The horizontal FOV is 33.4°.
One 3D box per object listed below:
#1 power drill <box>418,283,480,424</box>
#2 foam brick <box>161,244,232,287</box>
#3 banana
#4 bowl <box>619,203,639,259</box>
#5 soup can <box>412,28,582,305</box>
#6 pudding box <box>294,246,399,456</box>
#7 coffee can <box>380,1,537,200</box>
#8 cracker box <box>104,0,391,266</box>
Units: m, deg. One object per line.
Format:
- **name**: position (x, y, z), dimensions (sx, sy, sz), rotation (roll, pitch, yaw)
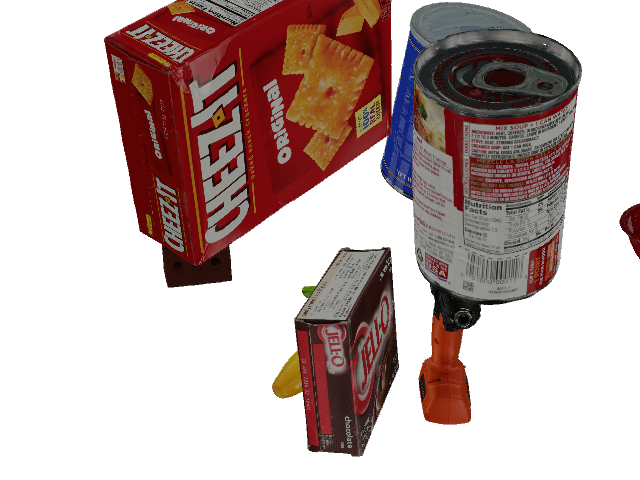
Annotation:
- **power drill**: position (0.143, 0.102, 1.158), dimensions (0.057, 0.188, 0.184), rotation (4, 24, 2)
- **foam brick**: position (-0.146, 0.018, 1.253), dimensions (0.078, 0.053, 0.051), rotation (-7, 27, -8)
- **banana**: position (0.006, 0.083, 0.965), dimensions (0.070, 0.037, 0.197), rotation (-25, 16, 17)
- **bowl**: position (0.397, 0.006, 1.123), dimensions (0.162, 0.055, 0.162), rotation (-3, 23, 1)
- **soup can**: position (0.075, -0.031, 0.464), dimensions (0.068, 0.102, 0.068), rotation (-3, 38, 2)
- **pudding box**: position (0.019, 0.065, 0.661), dimensions (0.039, 0.090, 0.113), rotation (1, 23, 14)
- **coffee can**: position (0.112, -0.112, 0.887), dimensions (0.102, 0.140, 0.103), rotation (7, 36, -5)
- **cracker box**: position (-0.038, -0.105, 0.759), dimensions (0.072, 0.164, 0.213), rotation (30, 50, 32)
